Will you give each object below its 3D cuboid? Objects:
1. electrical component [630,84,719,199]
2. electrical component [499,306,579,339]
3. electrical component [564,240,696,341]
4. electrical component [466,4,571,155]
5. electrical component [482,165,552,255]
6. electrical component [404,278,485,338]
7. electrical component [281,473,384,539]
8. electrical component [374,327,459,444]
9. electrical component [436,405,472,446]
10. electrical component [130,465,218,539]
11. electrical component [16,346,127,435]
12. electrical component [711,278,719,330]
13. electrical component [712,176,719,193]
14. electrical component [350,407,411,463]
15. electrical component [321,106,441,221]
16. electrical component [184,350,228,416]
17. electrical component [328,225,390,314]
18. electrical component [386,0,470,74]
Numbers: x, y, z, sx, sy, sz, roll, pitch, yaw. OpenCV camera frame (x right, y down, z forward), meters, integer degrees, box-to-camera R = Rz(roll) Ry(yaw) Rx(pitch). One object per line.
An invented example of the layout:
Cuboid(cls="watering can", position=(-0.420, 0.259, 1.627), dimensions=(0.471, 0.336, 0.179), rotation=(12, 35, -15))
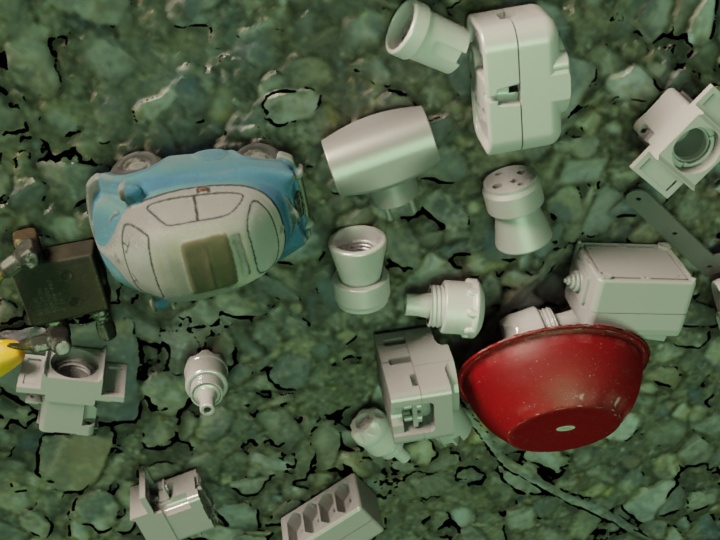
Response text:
Cuboid(cls="electrical component", position=(0.237, -0.099, 0.793), dimensions=(0.042, 0.063, 0.081), rotation=(34, 110, -26))
Cuboid(cls="electrical component", position=(0.149, 0.050, 0.880), dimensions=(0.062, 0.043, 0.043), rotation=(-19, 122, 1))
Cuboid(cls="electrical component", position=(0.207, 0.018, 0.859), dimensions=(0.096, 0.061, 0.061), rotation=(1, 120, -10))
Cuboid(cls="electrical component", position=(0.112, -0.135, 0.758), dimensions=(0.059, 0.053, 0.095), rotation=(-10, 122, -3))
Cuboid(cls="electrical component", position=(0.119, -0.046, 0.817), dimensions=(0.045, 0.045, 0.055), rotation=(-18, 121, 2))
Cuboid(cls="electrical component", position=(0.067, 0.029, 0.855), dimensions=(0.062, 0.048, 0.048), rotation=(4, 120, -4))
Cuboid(cls="electrical component", position=(-0.015, 0.238, 0.964), dimensions=(0.083, 0.047, 0.075), rotation=(-34, 120, 11))
Cuboid(cls="electrical component", position=(0.046, 0.090, 0.860), dimensions=(0.056, 0.089, 0.050), rotation=(-8, 121, -4))
Cuboid(cls="electrical component", position=(0.070, 0.123, 0.914), dimensions=(0.040, 0.040, 0.046), rotation=(-31, 125, 9))
Cuboid(cls="electrical component", position=(-0.160, 0.205, 0.925), dimensions=(0.064, 0.042, 0.081), rotation=(-20, 122, -1))
Cuboid(cls="electrical component", position=(-0.227, 0.095, 0.848), dimensions=(0.081, 0.042, 0.063), rotation=(8, 123, -13))
Cuboid(cls="electrical component", position=(0.327, 0.042, 0.875), dimensions=(0.064, 0.099, 0.099), rotation=(-20, 122, 11))
Cuboid(cls="electrical component", position=(0.303, -0.054, 0.848), dimensions=(0.061, 0.035, 0.035), rotation=(30, 112, -21))
Cuboid(cls="electrical component", position=(0.021, 0.145, 0.922), dimensions=(0.035, 0.035, 0.061), rotation=(-38, 121, 13))
Cuboid(cls="electrical component", position=(0.020, -0.071, 0.787), dimensions=(0.077, 0.043, 0.079), rotation=(-19, 122, 2))
Cuboid(cls="electrical component", position=(-0.121, 0.092, 0.850), dimensions=(0.035, 0.061, 0.035), rotation=(-4, 121, -7))
Cuboid(cls="electrical component", position=(0.000, 0.000, 0.825), dimensions=(0.045, 0.045, 0.055), rotation=(-8, 122, -4))
Cuboid(cls="electrical component", position=(0.047, -0.160, 0.742), dimensions=(0.046, 0.040, 0.040), rotation=(18, 116, -25))
